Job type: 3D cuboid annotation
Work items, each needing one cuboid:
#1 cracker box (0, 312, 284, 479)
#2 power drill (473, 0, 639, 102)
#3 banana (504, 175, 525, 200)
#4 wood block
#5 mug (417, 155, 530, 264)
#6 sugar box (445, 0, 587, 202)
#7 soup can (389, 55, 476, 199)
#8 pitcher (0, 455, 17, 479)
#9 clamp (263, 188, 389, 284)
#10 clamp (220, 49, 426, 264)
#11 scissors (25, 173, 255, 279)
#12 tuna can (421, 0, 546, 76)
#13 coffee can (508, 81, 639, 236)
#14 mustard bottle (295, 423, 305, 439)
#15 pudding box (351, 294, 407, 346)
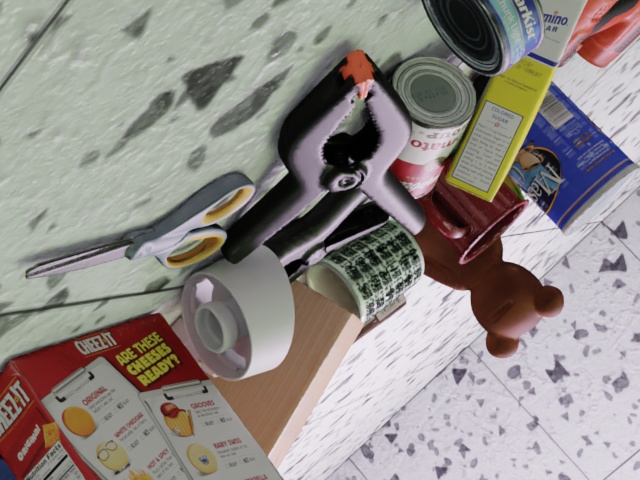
[{"bbox_3d":[-0.121,0.168,0.767,0.072,0.214,0.163,-47,165,27],"label":"cracker box"},{"bbox_3d":[0.224,-0.179,0.959,0.187,0.057,0.185,-26,164,-49],"label":"power drill"},{"bbox_3d":[0.224,-0.082,1.231,0.037,0.069,0.197,-19,-174,22],"label":"banana"},{"bbox_3d":[-0.053,0.139,0.992,0.206,0.091,0.090,-59,167,-4],"label":"wood block"},{"bbox_3d":[0.141,-0.033,1.057,0.117,0.081,0.093,-24,158,-50],"label":"mug"},{"bbox_3d":[0.155,-0.123,0.826,0.176,0.048,0.093,-64,175,19],"label":"sugar box"},{"bbox_3d":[0.074,-0.085,0.824,0.068,0.068,0.102,-34,163,-27],"label":"soup can"},{"bbox_3d":[-0.250,0.274,0.819,0.243,0.149,0.145,88,16,-54],"label":"pitcher"},{"bbox_3d":[-0.006,0.001,0.924,0.171,0.039,0.120,-36,155,3],"label":"clamp"},{"bbox_3d":[0.004,-0.050,0.759,0.164,0.036,0.210,-13,149,-8],"label":"clamp"},{"bbox_3d":[-0.103,-0.010,0.690,0.096,0.016,0.201,-46,165,13],"label":"scissors"},{"bbox_3d":[0.101,-0.147,0.675,0.033,0.086,0.086,-37,165,-11],"label":"tuna can"},{"bbox_3d":[0.245,-0.089,1.110,0.102,0.140,0.103,-38,165,-12],"label":"coffee can"},{"bbox_3d":[-0.028,0.147,1.106,0.191,0.058,0.096,-62,157,-26],"label":"mustard bottle"},{"bbox_3d":[0.036,0.093,1.256,0.113,0.039,0.090,-32,-174,-26],"label":"pudding box"}]
